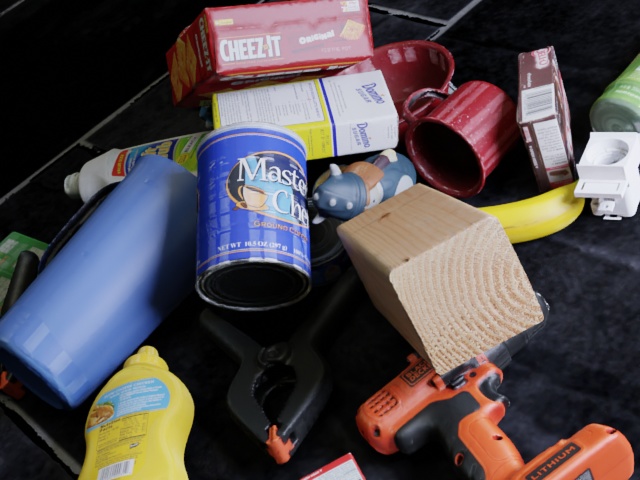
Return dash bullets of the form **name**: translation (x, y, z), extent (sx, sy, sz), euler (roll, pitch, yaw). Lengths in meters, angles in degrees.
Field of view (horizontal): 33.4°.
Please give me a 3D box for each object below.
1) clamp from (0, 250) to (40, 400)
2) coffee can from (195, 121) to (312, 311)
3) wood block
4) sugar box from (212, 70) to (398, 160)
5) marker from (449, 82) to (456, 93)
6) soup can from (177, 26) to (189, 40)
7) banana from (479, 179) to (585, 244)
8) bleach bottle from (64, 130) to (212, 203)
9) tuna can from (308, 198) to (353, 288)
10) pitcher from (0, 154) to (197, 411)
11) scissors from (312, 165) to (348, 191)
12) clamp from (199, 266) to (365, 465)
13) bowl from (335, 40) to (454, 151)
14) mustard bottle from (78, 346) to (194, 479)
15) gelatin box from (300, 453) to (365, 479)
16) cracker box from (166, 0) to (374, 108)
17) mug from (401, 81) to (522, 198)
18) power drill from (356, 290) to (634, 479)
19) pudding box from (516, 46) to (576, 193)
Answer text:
- **clamp**: translation (-0.320, 0.087, 1.096), extent (0.120, 0.039, 0.172), euler (-47, 46, 7)
- **coffee can**: translation (-0.060, -0.020, 0.956), extent (0.103, 0.102, 0.140), euler (-12, 61, 17)
- **wood block**: translation (0.088, 0.023, 0.856), extent (0.091, 0.090, 0.206), euler (-28, 13, -3)
- **sugar box**: translation (-0.017, -0.118, 1.053), extent (0.176, 0.048, 0.093), euler (-6, 39, -4)
- **marker**: translation (0.154, -0.140, 1.133), extent (0.020, 0.020, 0.121), euler (-28, 38, -4)
- **soup can**: translation (-0.149, -0.225, 1.360), extent (0.068, 0.068, 0.102), euler (-20, 37, 6)
- **banana**: translation (0.156, -0.019, 0.980), extent (0.198, 0.037, 0.069), euler (-10, 24, 17)
- **bleach bottle**: translation (-0.186, -0.068, 1.203), extent (0.251, 0.068, 0.102), euler (-6, 44, 27)
- **tuna can**: translation (-0.007, 0.001, 1.026), extent (0.086, 0.034, 0.086), euler (-6, 54, 9)
- **pitcher**: translation (-0.207, 0.039, 1.037), extent (0.242, 0.145, 0.149), euler (-50, 6, -24)
- **scissors**: translation (-0.014, -0.016, 1.080), extent (0.201, 0.016, 0.096), euler (-34, 41, -13)
- **clamp**: translation (-0.026, 0.104, 0.931), extent (0.164, 0.036, 0.210), euler (-21, 34, 6)
- **bowl**: translation (0.075, -0.146, 1.151), extent (0.162, 0.055, 0.162), euler (-18, 37, 14)
- **mustard bottle**: translation (-0.156, 0.164, 0.914), extent (0.096, 0.058, 0.191), euler (-20, 38, 14)
- **gelatin box**: translation (0.011, 0.211, 0.791), extent (0.073, 0.030, 0.089), euler (-28, 38, -5)
- **cracker box**: translation (-0.059, -0.192, 1.107), extent (0.164, 0.072, 0.214), euler (-10, 2, -18)
- **mug**: translation (0.134, -0.108, 1.041), extent (0.117, 0.093, 0.081), euler (36, 59, 18)
- **power drill**: translation (0.141, 0.129, 0.796), extent (0.184, 0.057, 0.188), euler (-38, 36, -10)
- **pudding box**: translation (0.215, -0.115, 1.012), extent (0.039, 0.090, 0.113), euler (-10, 41, 21)
